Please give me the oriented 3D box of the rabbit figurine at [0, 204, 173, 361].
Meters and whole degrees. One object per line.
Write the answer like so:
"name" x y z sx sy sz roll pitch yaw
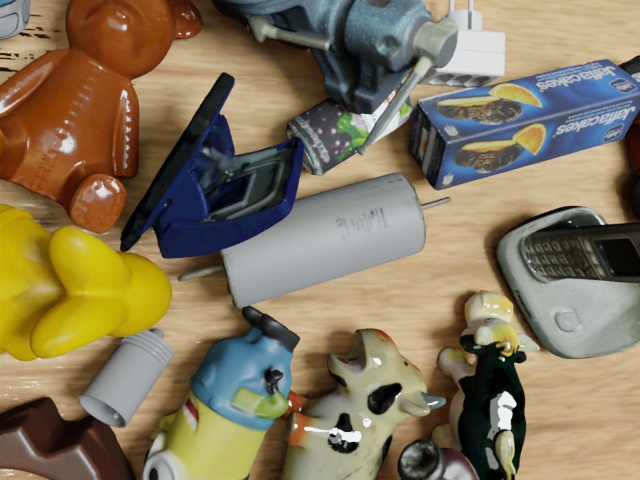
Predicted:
"rabbit figurine" -0.193 0.031 0.402 0.173 0.162 0.122 10 77 -28

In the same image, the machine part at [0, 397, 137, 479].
"machine part" -0.243 0.244 0.418 0.201 0.087 0.201 -24 96 -8

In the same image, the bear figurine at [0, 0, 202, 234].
"bear figurine" -0.169 -0.119 0.403 0.120 0.132 0.195 29 92 -24

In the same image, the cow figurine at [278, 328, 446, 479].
"cow figurine" 0.028 0.172 0.467 0.127 0.085 0.194 12 93 -13

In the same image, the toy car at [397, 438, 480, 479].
"toy car" 0.046 0.244 0.421 0.202 0.053 0.089 -39 123 -10

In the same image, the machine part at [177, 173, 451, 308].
"machine part" -0.001 -0.001 0.460 0.243 0.079 0.079 -15 95 -9

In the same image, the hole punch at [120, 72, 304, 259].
"hole punch" -0.077 -0.045 0.409 0.092 0.142 0.116 34 124 -22

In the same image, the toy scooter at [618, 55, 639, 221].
"toy scooter" 0.364 -0.102 0.530 0.135 0.075 0.183 -20 91 -11

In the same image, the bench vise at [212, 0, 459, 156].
"bench vise" -0.012 -0.197 0.363 0.129 0.240 0.224 -41 58 -10

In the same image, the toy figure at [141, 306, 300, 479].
"toy figure" -0.076 0.148 0.450 0.089 0.082 0.180 34 83 -8

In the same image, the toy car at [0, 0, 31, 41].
"toy car" -0.253 -0.199 0.390 0.109 0.162 0.102 -16 139 -18

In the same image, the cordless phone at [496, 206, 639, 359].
"cordless phone" 0.251 0.039 0.455 0.089 0.184 0.146 -31 97 -13

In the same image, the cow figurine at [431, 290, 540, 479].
"cow figurine" 0.151 0.132 0.483 0.068 0.098 0.167 6 91 -5

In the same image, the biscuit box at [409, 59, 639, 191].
"biscuit box" 0.186 -0.107 0.487 0.203 0.062 0.059 -16 53 -11
